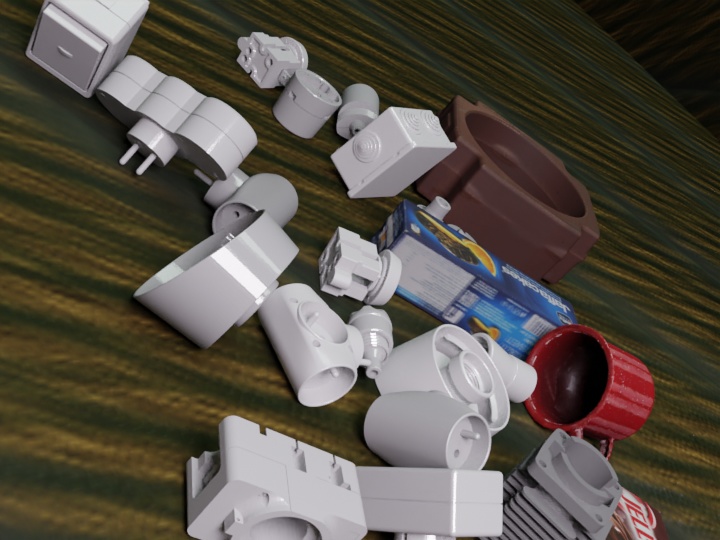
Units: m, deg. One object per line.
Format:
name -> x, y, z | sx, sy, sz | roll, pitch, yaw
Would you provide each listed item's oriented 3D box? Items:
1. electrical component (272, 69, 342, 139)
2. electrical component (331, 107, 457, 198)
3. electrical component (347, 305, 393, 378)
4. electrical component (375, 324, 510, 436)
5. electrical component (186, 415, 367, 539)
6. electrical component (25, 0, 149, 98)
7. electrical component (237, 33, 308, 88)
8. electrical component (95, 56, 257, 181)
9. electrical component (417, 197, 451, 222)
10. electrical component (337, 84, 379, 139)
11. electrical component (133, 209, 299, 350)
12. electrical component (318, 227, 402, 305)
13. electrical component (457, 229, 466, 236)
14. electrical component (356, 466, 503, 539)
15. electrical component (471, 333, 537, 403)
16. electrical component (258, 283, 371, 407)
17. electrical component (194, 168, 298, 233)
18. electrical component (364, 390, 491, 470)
electrical component -> -0.054, -0.163, 1.064 | 0.055, 0.047, 0.055 | 31, 27, -18
electrical component -> 0.031, -0.114, 1.042 | 0.100, 0.100, 0.048 | -9, 66, -58
electrical component -> 0.008, 0.057, 0.806 | 0.035, 0.035, 0.061 | 28, 30, -23
electrical component -> 0.065, 0.092, 0.821 | 0.099, 0.064, 0.099 | 37, 34, -30
electrical component -> -0.046, 0.129, 0.594 | 0.089, 0.050, 0.055 | 27, 28, -27
electrical component -> -0.216, -0.181, 0.835 | 0.062, 0.096, 0.061 | 35, 53, -10
electrical component -> -0.087, -0.215, 1.107 | 0.055, 0.048, 0.066 | -13, 56, -50
electrical component -> -0.151, -0.103, 0.814 | 0.138, 0.073, 0.052 | 30, -17, 27
electrical component -> 0.059, -0.040, 1.000 | 0.048, 0.062, 0.048 | 31, 27, -18
electrical component -> -0.002, -0.162, 1.137 | 0.043, 0.043, 0.081 | 32, 26, -16
electrical component -> -0.090, 0.002, 0.694 | 0.064, 0.099, 0.099 | 44, 25, -6
electrical component -> 0.000, 0.000, 0.875 | 0.055, 0.048, 0.066 | 22, 29, -19
electrical component -> 0.103, -0.001, 1.024 | 0.065, 0.044, 0.044 | 43, 25, -4
electrical component -> 0.039, 0.158, 0.649 | 0.047, 0.083, 0.075 | 13, 74, -44
electrical component -> 0.116, 0.085, 0.901 | 0.065, 0.044, 0.044 | 29, 27, -32
electrical component -> -0.024, 0.054, 0.754 | 0.079, 0.044, 0.077 | 13, 36, -44
electrical component -> -0.095, -0.055, 0.837 | 0.079, 0.043, 0.077 | 39, 25, -1
electrical component -> 0.050, 0.125, 0.720 | 0.044, 0.077, 0.079 | -36, 117, -34
